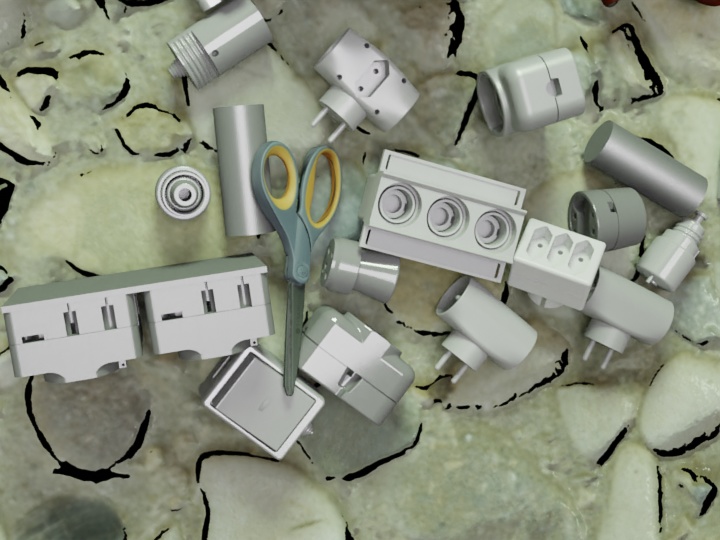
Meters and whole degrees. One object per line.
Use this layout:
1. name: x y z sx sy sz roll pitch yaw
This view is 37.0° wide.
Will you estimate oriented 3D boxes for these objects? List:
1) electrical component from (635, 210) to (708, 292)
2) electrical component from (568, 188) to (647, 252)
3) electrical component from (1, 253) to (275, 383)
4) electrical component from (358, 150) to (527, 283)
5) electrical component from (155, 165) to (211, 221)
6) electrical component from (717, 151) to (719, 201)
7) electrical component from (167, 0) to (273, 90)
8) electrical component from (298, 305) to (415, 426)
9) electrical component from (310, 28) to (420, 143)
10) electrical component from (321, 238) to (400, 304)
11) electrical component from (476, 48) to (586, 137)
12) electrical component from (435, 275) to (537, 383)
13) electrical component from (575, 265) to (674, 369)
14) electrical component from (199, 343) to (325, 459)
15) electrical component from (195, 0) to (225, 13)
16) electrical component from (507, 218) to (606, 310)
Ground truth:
1. electrical component: 0.273 -0.017 0.931 0.040 0.040 0.078 37 88 -13
2. electrical component: 0.209 -0.042 0.909 0.047 0.055 0.055 -9 98 -14
3. electrical component: -0.164 0.035 0.815 0.186 0.105 0.060 -9 98 -10
4. electrical component: 0.064 -0.044 0.874 0.121 0.063 0.078 14 93 -13
5. electrical component: -0.137 -0.059 0.832 0.043 0.062 0.043 -1 97 -11
6. electrical component: 0.363 -0.098 0.936 0.100 0.048 0.099 1 96 -12
7. electrical component: -0.113 -0.174 0.834 0.081 0.043 0.043 -35 102 -6
8. electrical component: -0.006 0.074 0.877 0.095 0.054 0.059 37 88 -13
9. electrical component: -0.006 -0.138 0.859 0.077 0.043 0.079 41 87 -13
10. electrical component: 0.000 0.000 0.875 0.055 0.045 0.045 13 93 -12
11. electrical component: 0.131 -0.141 0.860 0.059 0.095 0.053 -18 99 -9
12. electrical component: 0.095 0.058 0.901 0.077 0.044 0.079 39 88 -13
13. electrical component: 0.217 0.046 0.925 0.077 0.044 0.079 26 91 -13
14. electrical component: -0.074 0.106 0.863 0.096 0.061 0.061 39 88 -13
15. electrical component: -0.102 -0.242 0.822 0.078 0.058 0.057 -33 104 -6
16. electrical component: 0.160 0.006 0.898 0.066 0.076 0.047 20 57 12
